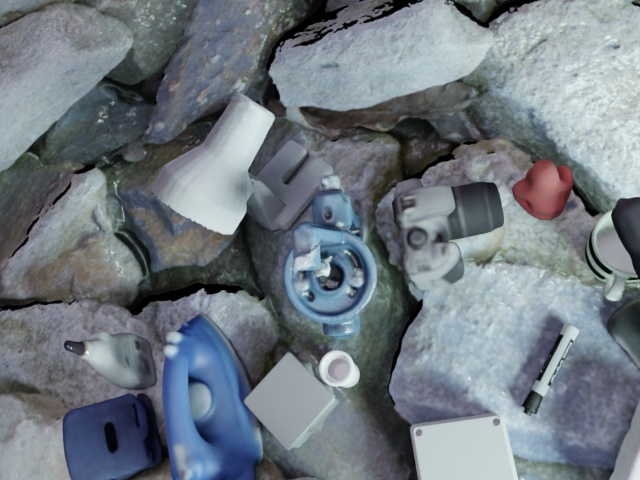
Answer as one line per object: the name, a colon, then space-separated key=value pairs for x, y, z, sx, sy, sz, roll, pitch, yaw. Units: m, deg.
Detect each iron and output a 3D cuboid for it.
iron: x=-0.163 y=0.201 z=0.736 sx=0.118 sy=0.142 sz=0.258 roll=-20 pitch=65 yaw=8

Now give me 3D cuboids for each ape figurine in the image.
ape figurine: x=0.289 y=-0.072 z=0.739 sx=0.077 sy=0.092 sz=0.076 roll=-2 pitch=69 yaw=16

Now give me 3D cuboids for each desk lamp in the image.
desk lamp: x=-0.103 y=-0.091 z=0.792 sx=0.117 sy=0.214 sz=0.203 roll=36 pitch=83 yaw=25

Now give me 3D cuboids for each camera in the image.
camera: x=0.170 y=-0.022 z=0.749 sx=0.136 sy=0.101 sz=0.143 roll=-12 pitch=67 yaw=11

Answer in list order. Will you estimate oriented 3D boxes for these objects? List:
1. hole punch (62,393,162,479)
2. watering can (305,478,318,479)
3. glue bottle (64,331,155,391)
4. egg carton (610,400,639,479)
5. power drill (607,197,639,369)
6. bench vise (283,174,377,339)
hole punch: x=-0.279 y=0.267 z=0.772 sx=0.101 sy=0.091 sz=0.108 roll=-25 pitch=65 yaw=6
watering can: x=-0.034 y=0.313 z=0.627 sx=0.173 sy=0.194 sz=0.100 roll=-32 pitch=64 yaw=2
glue bottle: x=-0.284 y=0.156 z=0.771 sx=0.037 sy=0.173 sz=0.078 roll=-21 pitch=65 yaw=8
egg carton: x=0.371 y=0.248 z=0.605 sx=0.107 sy=0.069 sz=0.150 roll=22 pitch=77 yaw=22
power drill: x=0.370 y=0.080 z=0.593 sx=0.075 sy=0.209 sz=0.229 roll=-34 pitch=64 yaw=2
bench vise: x=-0.004 y=0.007 z=0.722 sx=0.121 sy=0.220 sz=0.207 roll=-23 pitch=65 yaw=7
